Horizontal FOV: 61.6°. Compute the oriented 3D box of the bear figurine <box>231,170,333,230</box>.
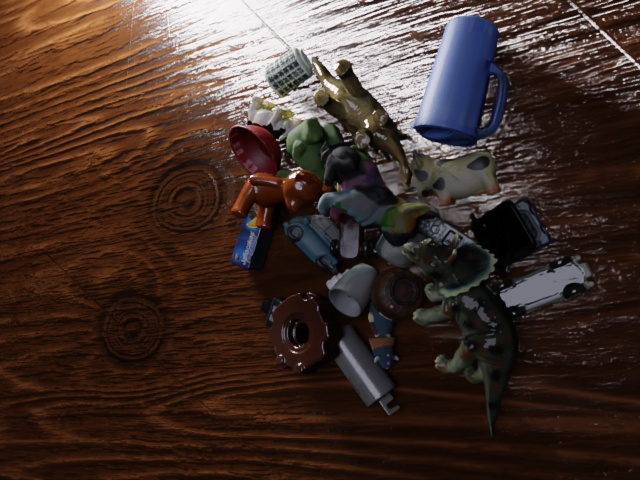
[{"bbox_3d":[-0.080,-0.089,1.176,0.196,0.120,0.132,10,78,39],"label":"bear figurine"}]

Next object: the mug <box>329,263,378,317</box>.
[{"bbox_3d":[0.084,0.110,1.171,0.081,0.109,0.107,16,50,34],"label":"mug"}]

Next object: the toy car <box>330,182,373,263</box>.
[{"bbox_3d":[0.071,-0.050,1.162,0.089,0.053,0.202,-2,79,24],"label":"toy car"}]

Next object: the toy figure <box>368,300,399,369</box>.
[{"bbox_3d":[0.136,0.197,1.155,0.064,0.058,0.154,0,82,5],"label":"toy figure"}]

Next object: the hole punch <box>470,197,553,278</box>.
[{"bbox_3d":[0.376,-0.014,1.055,0.116,0.092,0.142,-41,70,47],"label":"hole punch"}]

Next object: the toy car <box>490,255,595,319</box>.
[{"bbox_3d":[0.418,0.094,1.032,0.202,0.056,0.073,-26,68,20],"label":"toy car"}]

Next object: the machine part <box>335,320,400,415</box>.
[{"bbox_3d":[0.084,0.271,1.163,0.079,0.079,0.243,-42,70,17],"label":"machine part"}]

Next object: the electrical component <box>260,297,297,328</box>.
[{"bbox_3d":[-0.097,0.173,1.276,0.119,0.047,0.074,26,96,24],"label":"electrical component"}]

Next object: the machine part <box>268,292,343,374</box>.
[{"bbox_3d":[-0.035,0.201,1.168,0.179,0.056,0.179,-7,79,38],"label":"machine part"}]

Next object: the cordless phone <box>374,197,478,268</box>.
[{"bbox_3d":[0.221,0.011,1.120,0.184,0.088,0.146,35,100,19],"label":"cordless phone"}]

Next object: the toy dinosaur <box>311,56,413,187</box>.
[{"bbox_3d":[0.073,-0.282,1.147,0.105,0.198,0.472,-38,62,14],"label":"toy dinosaur"}]

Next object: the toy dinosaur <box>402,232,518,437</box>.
[{"bbox_3d":[0.299,0.164,1.016,0.192,0.131,0.405,-38,80,48],"label":"toy dinosaur"}]

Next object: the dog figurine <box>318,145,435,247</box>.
[{"bbox_3d":[0.120,-0.089,1.067,0.219,0.108,0.191,8,81,19],"label":"dog figurine"}]

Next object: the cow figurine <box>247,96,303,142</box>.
[{"bbox_3d":[-0.107,-0.278,1.308,0.168,0.068,0.098,33,106,28],"label":"cow figurine"}]

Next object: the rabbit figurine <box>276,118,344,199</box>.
[{"bbox_3d":[-0.024,-0.170,1.230,0.159,0.121,0.170,-21,75,29],"label":"rabbit figurine"}]

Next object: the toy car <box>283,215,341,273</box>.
[{"bbox_3d":[-0.003,-0.004,1.218,0.162,0.109,0.103,43,87,13],"label":"toy car"}]

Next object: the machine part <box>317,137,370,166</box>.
[{"bbox_3d":[0.060,-0.187,1.187,0.039,0.139,0.084,-25,76,51],"label":"machine part"}]

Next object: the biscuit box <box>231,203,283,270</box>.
[{"bbox_3d":[-0.152,-0.027,1.311,0.059,0.062,0.202,19,93,26],"label":"biscuit box"}]

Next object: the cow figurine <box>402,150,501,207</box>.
[{"bbox_3d":[0.264,-0.134,1.110,0.195,0.085,0.127,-11,87,27],"label":"cow figurine"}]
